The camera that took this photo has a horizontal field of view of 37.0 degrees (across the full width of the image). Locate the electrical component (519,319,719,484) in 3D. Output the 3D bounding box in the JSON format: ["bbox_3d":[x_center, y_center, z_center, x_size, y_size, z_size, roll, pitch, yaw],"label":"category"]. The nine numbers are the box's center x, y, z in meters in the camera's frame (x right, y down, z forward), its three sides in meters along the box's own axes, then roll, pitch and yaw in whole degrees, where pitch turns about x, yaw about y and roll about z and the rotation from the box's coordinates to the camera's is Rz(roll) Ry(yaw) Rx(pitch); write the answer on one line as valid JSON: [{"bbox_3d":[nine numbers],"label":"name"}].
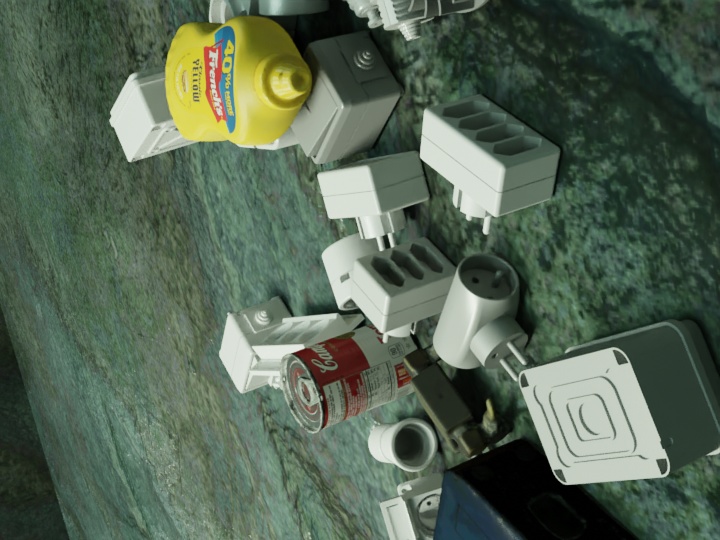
[{"bbox_3d":[0.156,0.078,0.632,0.113,0.057,0.078,-29,81,63],"label":"electrical component"}]

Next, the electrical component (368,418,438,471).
[{"bbox_3d":[0.034,0.149,0.924,0.065,0.044,0.044,-18,90,68],"label":"electrical component"}]

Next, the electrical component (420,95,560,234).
[{"bbox_3d":[0.080,-0.059,0.697,0.083,0.047,0.075,44,143,42],"label":"electrical component"}]

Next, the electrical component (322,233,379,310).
[{"bbox_3d":[0.000,0.000,0.878,0.047,0.055,0.055,67,153,15],"label":"electrical component"}]

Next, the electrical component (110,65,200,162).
[{"bbox_3d":[-0.176,-0.159,1.047,0.109,0.109,0.056,-30,83,63],"label":"electrical component"}]

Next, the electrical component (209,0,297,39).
[{"bbox_3d":[-0.091,-0.213,0.911,0.050,0.056,0.089,54,148,30],"label":"electrical component"}]

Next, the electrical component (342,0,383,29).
[{"bbox_3d":[-0.003,-0.209,0.765,0.078,0.040,0.040,67,153,8],"label":"electrical component"}]

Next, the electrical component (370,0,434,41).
[{"bbox_3d":[0.025,-0.194,0.720,0.043,0.043,0.081,-8,100,63],"label":"electrical component"}]

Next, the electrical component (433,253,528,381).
[{"bbox_3d":[0.090,0.042,0.747,0.079,0.043,0.077,53,148,31],"label":"electrical component"}]

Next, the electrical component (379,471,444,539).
[{"bbox_3d":[0.058,0.193,0.875,0.064,0.081,0.042,-153,47,-84],"label":"electrical component"}]

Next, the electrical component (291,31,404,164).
[{"bbox_3d":[-0.015,-0.133,0.814,0.061,0.061,0.096,62,152,18],"label":"electrical component"}]

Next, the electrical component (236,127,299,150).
[{"bbox_3d":[-0.068,-0.136,0.913,0.095,0.059,0.053,15,119,59],"label":"electrical component"}]

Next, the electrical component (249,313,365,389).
[{"bbox_3d":[-0.044,0.080,0.996,0.063,0.079,0.121,53,156,-13],"label":"electrical component"}]

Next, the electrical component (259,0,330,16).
[{"bbox_3d":[-0.053,-0.225,0.835,0.055,0.055,0.047,27,126,54],"label":"electrical component"}]

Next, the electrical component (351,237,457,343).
[{"bbox_3d":[0.032,0.025,0.820,0.047,0.066,0.076,48,145,38],"label":"electrical component"}]

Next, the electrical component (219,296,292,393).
[{"bbox_3d":[-0.100,0.077,1.102,0.061,0.062,0.096,57,150,26],"label":"electrical component"}]

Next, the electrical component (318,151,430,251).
[{"bbox_3d":[0.014,-0.047,0.829,0.083,0.047,0.075,1,108,61],"label":"electrical component"}]
